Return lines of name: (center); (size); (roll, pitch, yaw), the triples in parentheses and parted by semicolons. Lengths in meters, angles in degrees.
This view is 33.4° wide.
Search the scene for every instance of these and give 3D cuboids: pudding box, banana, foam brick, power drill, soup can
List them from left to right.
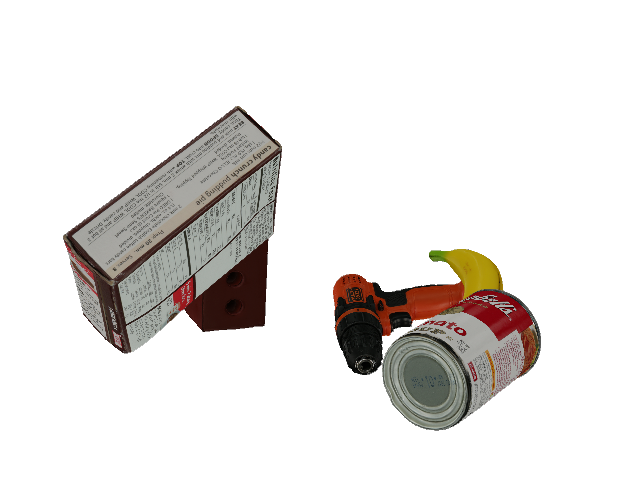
pudding box: (-0.071, -0.004, 0.540); (0.113, 0.039, 0.090); (-42, -18, -23)
foam brick: (-0.073, 0.024, 0.820); (0.052, 0.078, 0.051); (-4, 15, -21)
power drill: (0.109, 0.088, 1.206); (0.187, 0.057, 0.184); (-3, 27, -3)
soup can: (0.096, 0.079, 0.721); (0.069, 0.068, 0.102); (0, 14, 38)
banana: (0.143, 0.059, 1.024); (0.070, 0.037, 0.197); (-23, 24, 16)
